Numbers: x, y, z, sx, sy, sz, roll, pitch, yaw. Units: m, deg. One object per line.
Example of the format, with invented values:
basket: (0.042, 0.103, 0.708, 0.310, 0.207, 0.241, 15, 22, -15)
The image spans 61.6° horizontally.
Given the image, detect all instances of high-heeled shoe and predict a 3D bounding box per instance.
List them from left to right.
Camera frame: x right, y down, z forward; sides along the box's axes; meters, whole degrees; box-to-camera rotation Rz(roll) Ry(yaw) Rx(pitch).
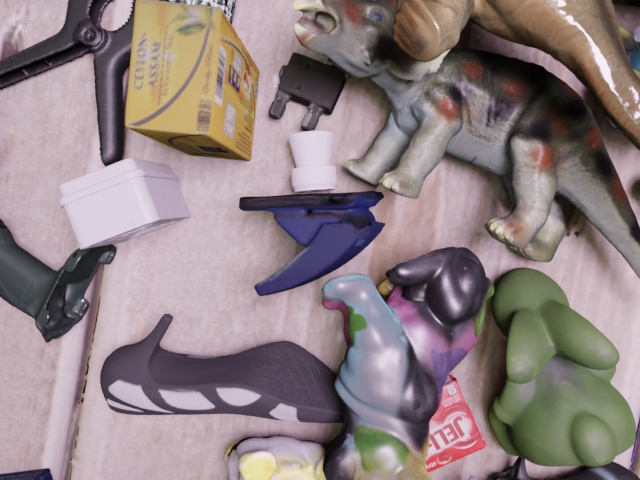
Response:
high-heeled shoe: (-0.092, 0.160, 0.533, 0.249, 0.086, 0.145, 28, 118, -8)

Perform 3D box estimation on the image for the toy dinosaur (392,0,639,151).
toy dinosaur: (0.139, -0.204, 0.384, 0.198, 0.105, 0.471, -23, 82, -33)

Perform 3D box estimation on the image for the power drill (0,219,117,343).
power drill: (-0.315, -0.009, 0.530, 0.207, 0.086, 0.232, 26, 95, -2)

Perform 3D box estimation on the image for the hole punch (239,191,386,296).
hole punch: (-0.001, -0.001, 0.489, 0.116, 0.142, 0.092, -5, 90, 18)

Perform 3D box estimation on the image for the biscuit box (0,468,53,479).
biscuit box: (-0.380, 0.287, 0.551, 0.203, 0.063, 0.059, -9, 93, 4)

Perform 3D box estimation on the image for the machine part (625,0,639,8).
machine part: (0.329, -0.220, 0.437, 0.179, 0.179, 0.056, 10, 108, 3)

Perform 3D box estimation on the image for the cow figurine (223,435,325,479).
cow figurine: (-0.007, 0.227, 0.521, 0.167, 0.098, 0.068, 9, 87, -15)

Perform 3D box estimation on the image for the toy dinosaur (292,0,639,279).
toy dinosaur: (0.160, -0.101, 0.482, 0.405, 0.131, 0.192, 24, 98, -5)

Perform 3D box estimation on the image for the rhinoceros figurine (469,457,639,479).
rhinoceros figurine: (0.215, 0.248, 0.494, 0.190, 0.112, 0.073, -8, 122, -9)

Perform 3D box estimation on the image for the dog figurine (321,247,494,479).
dog figurine: (0.083, 0.131, 0.473, 0.192, 0.108, 0.219, -14, 79, -9)

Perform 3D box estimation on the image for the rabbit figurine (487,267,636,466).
rabbit figurine: (0.195, 0.106, 0.481, 0.121, 0.159, 0.170, -19, 75, 13)

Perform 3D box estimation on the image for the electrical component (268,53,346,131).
electrical component: (-0.010, -0.155, 0.532, 0.063, 0.021, 0.094, 24, 85, 5)

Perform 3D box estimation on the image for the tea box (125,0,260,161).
tea box: (-0.102, -0.127, 0.468, 0.068, 0.169, 0.098, 6, 91, 2)

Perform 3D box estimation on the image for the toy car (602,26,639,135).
toy car: (0.305, -0.135, 0.472, 0.103, 0.161, 0.109, -5, 96, 41)
